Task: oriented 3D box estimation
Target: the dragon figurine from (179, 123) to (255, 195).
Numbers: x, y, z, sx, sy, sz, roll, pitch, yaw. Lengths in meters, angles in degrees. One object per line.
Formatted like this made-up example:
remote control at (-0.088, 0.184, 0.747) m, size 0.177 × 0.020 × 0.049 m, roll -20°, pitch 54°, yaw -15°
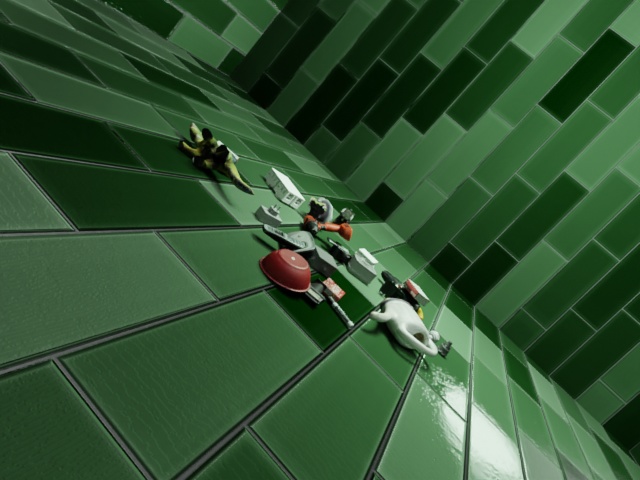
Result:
dragon figurine at (-0.340, -0.271, 1.798) m, size 0.413 × 0.122 × 0.242 m, roll 46°, pitch 5°, yaw 13°

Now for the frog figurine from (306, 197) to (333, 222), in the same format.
frog figurine at (0.007, -0.112, 2.230) m, size 0.158 × 0.122 × 0.139 m, roll 33°, pitch 45°, yaw -70°

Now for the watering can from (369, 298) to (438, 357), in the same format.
watering can at (0.265, 0.273, 1.734) m, size 0.344 × 0.103 × 0.228 m, roll 36°, pitch 13°, yaw -27°
